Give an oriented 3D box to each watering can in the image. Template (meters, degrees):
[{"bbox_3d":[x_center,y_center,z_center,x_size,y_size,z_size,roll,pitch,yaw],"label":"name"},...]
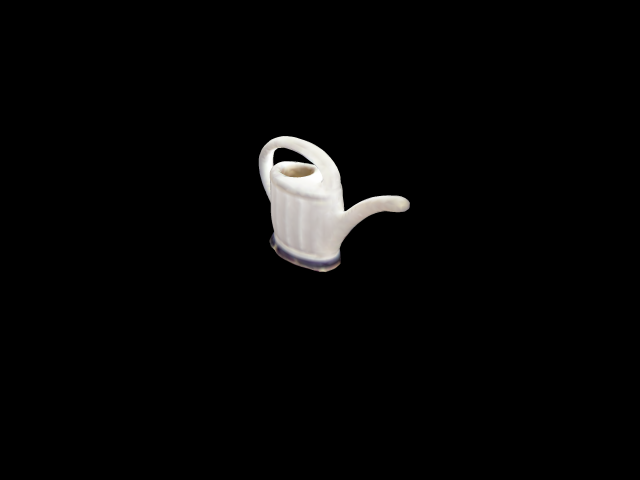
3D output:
[{"bbox_3d":[0.003,-0.043,0.850,0.105,0.219,0.352,-22,38,-33],"label":"watering can"}]
